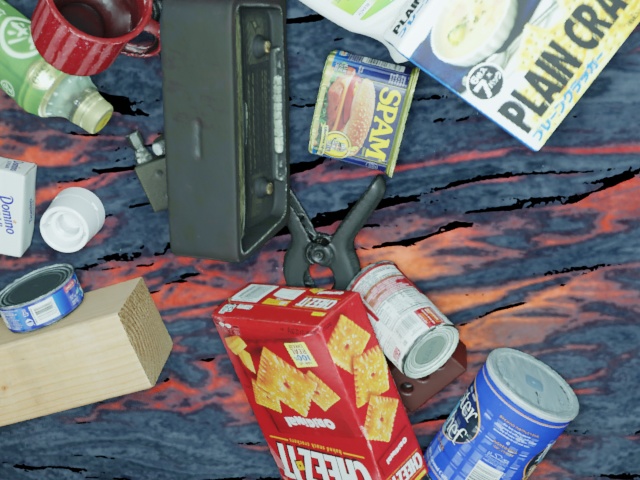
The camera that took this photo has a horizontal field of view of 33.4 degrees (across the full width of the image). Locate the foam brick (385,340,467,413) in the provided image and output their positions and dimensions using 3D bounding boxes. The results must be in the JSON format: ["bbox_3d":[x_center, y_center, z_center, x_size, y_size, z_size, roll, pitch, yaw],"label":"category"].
[{"bbox_3d":[0.105,0.126,1.089,0.053,0.051,0.078,42,112,-12],"label":"foam brick"}]

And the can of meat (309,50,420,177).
[{"bbox_3d":[0.040,-0.119,0.986,0.084,0.057,0.102,15,115,3],"label":"can of meat"}]

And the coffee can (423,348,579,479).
[{"bbox_3d":[0.181,0.195,1.082,0.102,0.102,0.140,27,115,-5],"label":"coffee can"}]

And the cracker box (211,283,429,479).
[{"bbox_3d":[-0.003,0.152,1.062,0.164,0.072,0.213,2,120,47],"label":"cracker box"}]

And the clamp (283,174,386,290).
[{"bbox_3d":[-0.007,0.001,1.056,0.120,0.039,0.171,17,114,14],"label":"clamp"}]

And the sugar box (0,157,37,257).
[{"bbox_3d":[-0.379,-0.046,1.079,0.176,0.048,0.093,10,114,-1],"label":"sugar box"}]

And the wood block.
[{"bbox_3d":[-0.272,0.120,1.114,0.206,0.090,0.090,-16,111,14],"label":"wood block"}]

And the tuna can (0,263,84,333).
[{"bbox_3d":[-0.286,0.060,1.091,0.086,0.086,0.034,-15,113,13],"label":"tuna can"}]

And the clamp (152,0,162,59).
[{"bbox_3d":[-0.149,-0.202,0.979,0.164,0.036,0.210,28,113,4],"label":"clamp"}]

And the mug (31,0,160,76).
[{"bbox_3d":[-0.190,-0.190,0.923,0.117,0.093,0.082,17,155,-22],"label":"mug"}]

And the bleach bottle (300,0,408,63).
[{"bbox_3d":[0.019,-0.232,0.935,0.250,0.068,0.103,39,114,-13],"label":"bleach bottle"}]

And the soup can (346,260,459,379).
[{"bbox_3d":[0.078,0.076,1.033,0.068,0.102,0.068,-24,139,-23],"label":"soup can"}]
